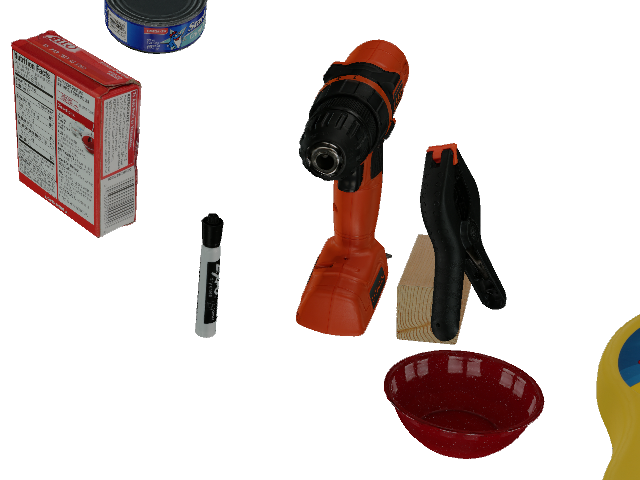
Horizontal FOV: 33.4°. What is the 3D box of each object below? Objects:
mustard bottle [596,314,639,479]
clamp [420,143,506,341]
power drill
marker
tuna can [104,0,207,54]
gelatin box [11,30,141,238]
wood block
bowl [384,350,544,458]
[{"bbox_3d":[0.187,0.086,0.533,0.096,0.058,0.191,5,40,11],"label":"mustard bottle"},{"bbox_3d":[0.118,0.003,0.948,0.039,0.171,0.120,-11,15,30],"label":"clamp"},{"bbox_3d":[0.020,-0.030,0.742,0.057,0.188,0.184,12,30,11],"label":"power drill"},{"bbox_3d":[-0.099,0.031,0.944,0.020,0.121,0.020,5,29,-3],"label":"marker"},{"bbox_3d":[-0.138,-0.195,0.891,0.086,0.086,0.034,0,-40,-10],"label":"tuna can"},{"bbox_3d":[-0.130,-0.057,0.571,0.073,0.089,0.030,32,40,30],"label":"gelatin box"},{"bbox_3d":[0.176,0.070,1.621,0.091,0.090,0.206,4,22,12],"label":"wood block"},{"bbox_3d":[0.144,0.174,1.089,0.162,0.055,0.162,2,24,-1],"label":"bowl"}]
